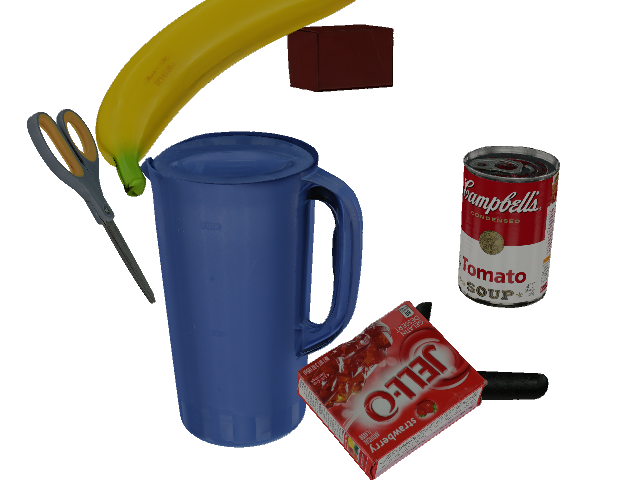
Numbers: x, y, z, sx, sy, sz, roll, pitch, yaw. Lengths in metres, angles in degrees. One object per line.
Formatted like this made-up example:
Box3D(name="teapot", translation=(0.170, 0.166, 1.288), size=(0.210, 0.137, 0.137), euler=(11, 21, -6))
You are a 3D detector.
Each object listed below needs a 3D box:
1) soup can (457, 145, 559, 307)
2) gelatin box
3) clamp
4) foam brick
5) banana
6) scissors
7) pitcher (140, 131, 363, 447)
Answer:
Box3D(name="soup can", translation=(0.135, -0.011, 0.779), size=(0.068, 0.102, 0.068), euler=(0, 24, 0))
Box3D(name="gelatin box", translation=(0.042, 0.087, 0.633), size=(0.089, 0.073, 0.030), euler=(-30, -31, -22))
Box3D(name="clamp", translation=(0.102, 0.134, 1.001), size=(0.165, 0.036, 0.209), euler=(27, 36, 32))
Box3D(name="foam brick", translation=(0.017, -0.157, 0.915), size=(0.078, 0.051, 0.053), euler=(-8, 18, -28))
Box3D(name="banana", translation=(-0.054, -0.096, 0.564), size=(0.070, 0.197, 0.037), euler=(32, -28, 20))
Box3D(name="scissors", translation=(-0.203, -0.041, 0.996), size=(0.016, 0.201, 0.096), euler=(-24, 27, 19))
Box3D(name="pitcher", translation=(-0.057, 0.042, 0.861), size=(0.144, 0.243, 0.149), euler=(-9, 24, -20))
